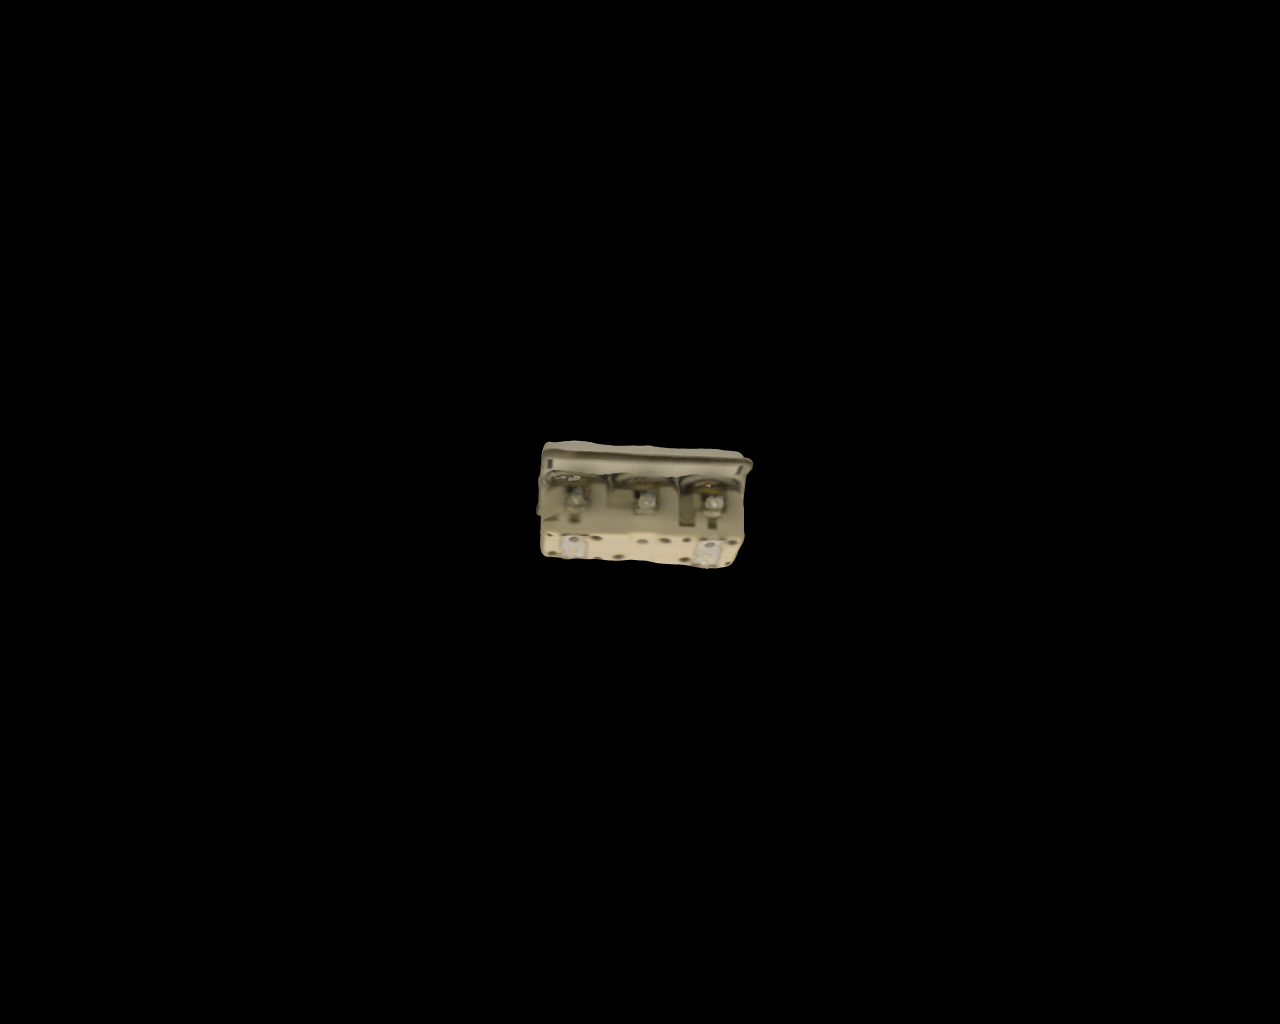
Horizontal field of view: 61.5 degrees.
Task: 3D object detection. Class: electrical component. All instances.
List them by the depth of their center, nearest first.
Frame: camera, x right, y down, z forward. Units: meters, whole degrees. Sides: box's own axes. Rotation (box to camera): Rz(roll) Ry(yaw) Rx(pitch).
[{"bbox_3d":[0.001,-0.003,0.650,0.121,0.063,0.078,4,-28,-7],"label":"electrical component"}]
